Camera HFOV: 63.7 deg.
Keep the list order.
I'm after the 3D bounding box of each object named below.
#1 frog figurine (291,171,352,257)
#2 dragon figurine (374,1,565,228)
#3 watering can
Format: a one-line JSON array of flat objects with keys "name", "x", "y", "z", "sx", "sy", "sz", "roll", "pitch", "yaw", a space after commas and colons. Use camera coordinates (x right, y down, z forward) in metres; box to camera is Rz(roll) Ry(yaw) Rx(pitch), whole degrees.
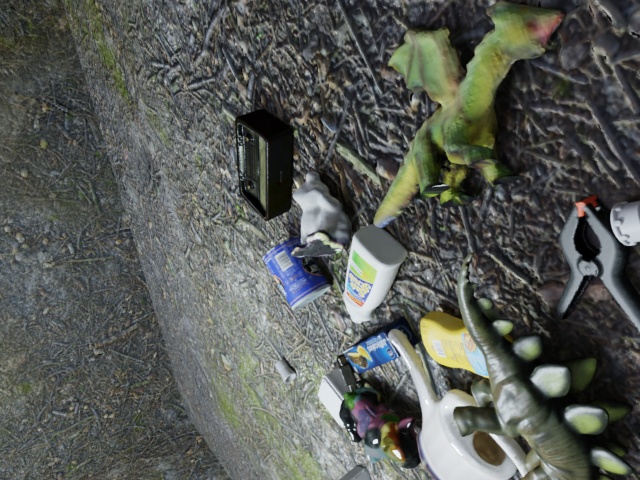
[{"name": "frog figurine", "x": 0.003, "y": -0.052, "z": 1.037, "sx": 0.135, "sy": 0.122, "sz": 0.163, "roll": 114, "pitch": 161, "yaw": -62}, {"name": "dragon figurine", "x": 0.156, "y": -0.172, "z": 0.711, "sx": 0.406, "sy": 0.122, "sz": 0.245, "roll": -25, "pitch": 73, "yaw": 58}, {"name": "watering can", "x": 0.231, "y": 0.328, "z": 0.918, "sx": 0.352, "sy": 0.105, "sz": 0.219, "roll": 46, "pitch": 146, "yaw": 27}]
